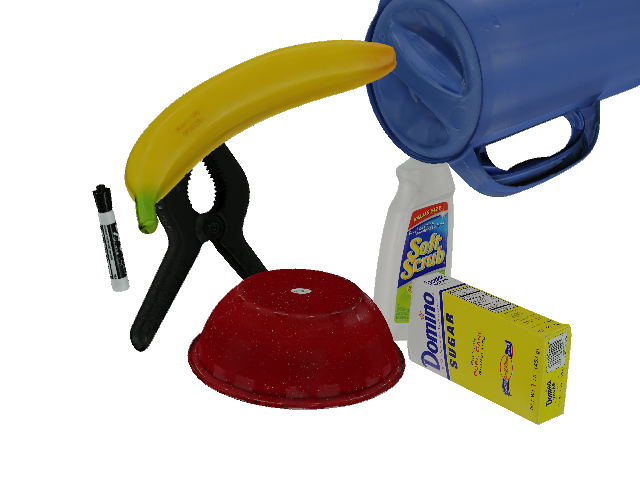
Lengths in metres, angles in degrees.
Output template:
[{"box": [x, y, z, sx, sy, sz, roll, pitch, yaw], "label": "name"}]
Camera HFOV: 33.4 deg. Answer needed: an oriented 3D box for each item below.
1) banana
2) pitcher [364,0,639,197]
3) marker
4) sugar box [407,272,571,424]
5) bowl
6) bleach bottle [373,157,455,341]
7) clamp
[{"box": [-0.045, -0.073, 0.632, 0.197, 0.070, 0.037, -38, -25, -22], "label": "banana"}, {"box": [0.168, -0.142, 0.855, 0.242, 0.149, 0.145, -18, 35, -32], "label": "pitcher"}, {"box": [-0.227, -0.003, 1.158, 0.020, 0.121, 0.020, -6, 21, 2], "label": "marker"}, {"box": [0.160, 0.101, 1.042, 0.048, 0.093, 0.176, -14, 24, -39], "label": "sugar box"}, {"box": [-0.016, 0.062, 0.782, 0.162, 0.055, 0.162, 3, 19, -1], "label": "bowl"}, {"box": [0.117, -0.002, 1.345, 0.102, 0.251, 0.068, -3, 16, -17], "label": "bleach bottle"}, {"box": [-0.096, -0.007, 0.977, 0.164, 0.210, 0.036, 0, 0, -34], "label": "clamp"}]
